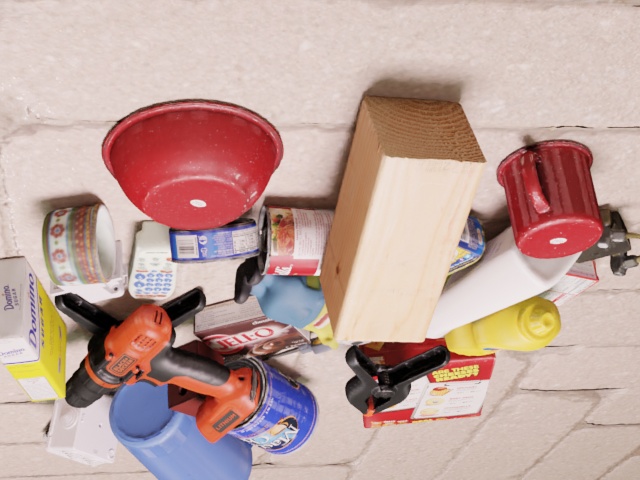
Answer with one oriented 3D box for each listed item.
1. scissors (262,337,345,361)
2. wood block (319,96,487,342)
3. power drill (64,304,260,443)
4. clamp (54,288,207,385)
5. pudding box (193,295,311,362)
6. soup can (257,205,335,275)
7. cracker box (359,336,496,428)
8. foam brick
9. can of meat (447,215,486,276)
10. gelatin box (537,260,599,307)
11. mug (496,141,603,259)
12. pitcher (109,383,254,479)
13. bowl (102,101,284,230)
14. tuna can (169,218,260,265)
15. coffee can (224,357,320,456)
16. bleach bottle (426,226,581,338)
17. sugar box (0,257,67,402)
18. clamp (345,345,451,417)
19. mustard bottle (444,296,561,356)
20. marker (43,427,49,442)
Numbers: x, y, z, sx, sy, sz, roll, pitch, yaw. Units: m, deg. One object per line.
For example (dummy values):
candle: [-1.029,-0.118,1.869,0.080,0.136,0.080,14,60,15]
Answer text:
scissors: [0.002,0.122,1.313,0.096,0.016,0.202,-27,-178,-24]
wood block: [0.066,-0.014,0.938,0.090,0.091,0.206,2,131,-14]
power drill: [-0.178,0.165,1.217,0.187,0.057,0.185,29,128,-26]
clamp: [-0.213,0.111,1.245,0.164,0.036,0.210,-2,148,-5]
pudding box: [-0.079,0.101,1.246,0.114,0.039,0.090,-17,148,18]
soup can: [-0.007,0.001,1.045,0.102,0.068,0.069,2,151,-12]
cracker box: [0.133,0.171,1.379,0.164,0.072,0.214,-6,151,0]
foam brick: [-0.154,0.172,1.326,0.053,0.078,0.051,-26,145,30]
can of meat: [0.105,0.002,1.079,0.102,0.057,0.083,-28,147,36]
gelatin box: [0.258,0.043,1.208,0.089,0.030,0.073,10,147,-25]
mug: [0.213,-0.039,0.995,0.093,0.081,0.117,-17,150,20]
pitcher: [-0.181,0.264,1.454,0.145,0.149,0.242,9,154,22]
bowl: [-0.111,-0.054,0.941,0.162,0.055,0.162,-4,152,-3]
tuna can: [-0.102,0.000,1.022,0.086,0.034,0.086,-5,-174,0]
coffee can: [-0.077,0.215,1.388,0.103,0.103,0.140,-18,149,22]
bleach bottle: [0.169,0.047,1.150,0.068,0.102,0.251,48,146,-4]
sugar box: [-0.313,0.100,1.148,0.048,0.093,0.176,-5,152,-3]
clamp: [0.084,0.162,1.247,0.120,0.039,0.171,2,153,-2]
mustard bottle: [0.212,0.095,1.182,0.096,0.058,0.192,-9,174,-14]
marker: [-0.368,0.259,1.507,0.020,0.020,0.121,9,148,-25]
